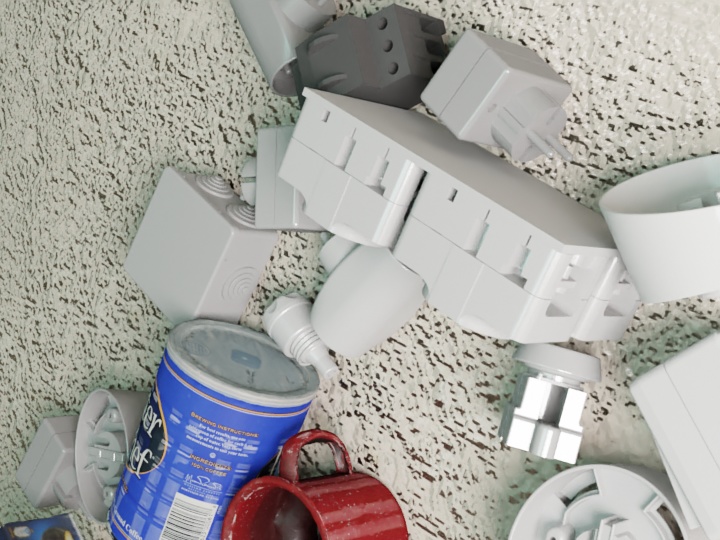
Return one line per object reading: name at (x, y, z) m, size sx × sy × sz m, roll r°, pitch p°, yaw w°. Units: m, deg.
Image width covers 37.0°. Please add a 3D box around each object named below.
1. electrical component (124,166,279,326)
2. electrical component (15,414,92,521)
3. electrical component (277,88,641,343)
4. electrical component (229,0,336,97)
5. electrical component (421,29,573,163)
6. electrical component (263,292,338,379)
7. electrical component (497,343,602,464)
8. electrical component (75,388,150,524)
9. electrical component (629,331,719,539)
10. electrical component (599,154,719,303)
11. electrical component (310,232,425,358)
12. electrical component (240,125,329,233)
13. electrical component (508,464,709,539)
electrical component at (-0.112, -0.013, 0.763) m, size 0.100 × 0.048 × 0.099 m, roll 42°, pitch 115°, yaw 34°
electrical component at (-0.229, 0.165, 0.859) m, size 0.076 × 0.047 × 0.065 m, roll 46°, pitch 116°, yaw 31°
electrical component at (0.054, -0.028, 0.580) m, size 0.186 × 0.105 × 0.060 m, roll 36°, pitch 112°, yaw 36°
electrical component at (-0.042, -0.169, 0.710) m, size 0.079 × 0.044 × 0.077 m, roll -41°, pitch 63°, yaw 33°
electrical component at (0.085, -0.084, 0.581) m, size 0.076 × 0.066 × 0.047 m, roll 52°, pitch 120°, yaw 30°
electrical component at (-0.035, 0.045, 0.703) m, size 0.061 × 0.035 × 0.035 m, roll 51°, pitch 119°, yaw 28°
electrical component at (0.100, 0.068, 0.569) m, size 0.048 × 0.066 × 0.055 m, roll 16°, pitch 88°, yaw 2°
electrical component at (-0.178, 0.137, 0.804) m, size 0.099 × 0.064 × 0.099 m, roll -2°, pitch 87°, yaw 40°
electrical component at (0.176, 0.082, 0.498) m, size 0.061 × 0.062 × 0.096 m, roll -39°, pitch 64°, yaw 33°
electrical component at (0.164, -0.023, 0.490) m, size 0.099 × 0.099 × 0.064 m, roll -18°, pitch 89°, yaw 39°
electrical component at (0.000, 0.000, 0.667) m, size 0.077 × 0.043 × 0.079 m, roll -48°, pitch 59°, yaw 29°
electrical component at (-0.052, -0.059, 0.713) m, size 0.077 × 0.047 × 0.065 m, roll 1°, pitch 89°, yaw 41°
electrical component at (0.126, 0.146, 0.538) m, size 0.099 × 0.064 × 0.099 m, roll -2°, pitch 87°, yaw 41°
